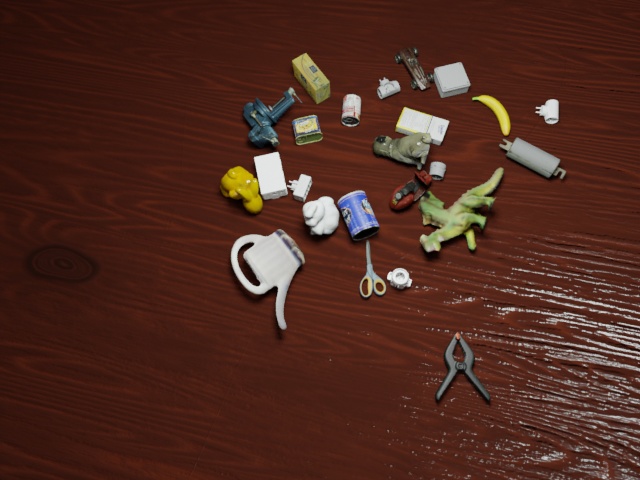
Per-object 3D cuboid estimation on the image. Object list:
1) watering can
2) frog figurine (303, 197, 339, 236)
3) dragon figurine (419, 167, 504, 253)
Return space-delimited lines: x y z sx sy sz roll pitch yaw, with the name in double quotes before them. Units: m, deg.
"watering can" -0.145 0.107 1.704 0.226 0.102 0.352 -35 70 -10
"frog figurine" 0.005 -0.088 1.742 0.123 0.157 0.139 23 73 9
"dragon figurine" 0.461 -0.113 1.766 0.244 0.119 0.418 19 63 18
